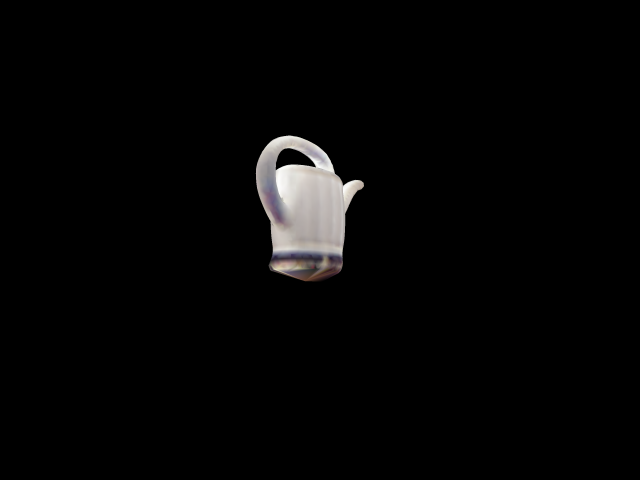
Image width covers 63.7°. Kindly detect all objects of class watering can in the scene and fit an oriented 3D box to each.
[{"bbox_3d":[0.003,-0.043,0.850,0.104,0.226,0.346,-5,-10,28],"label":"watering can"}]
